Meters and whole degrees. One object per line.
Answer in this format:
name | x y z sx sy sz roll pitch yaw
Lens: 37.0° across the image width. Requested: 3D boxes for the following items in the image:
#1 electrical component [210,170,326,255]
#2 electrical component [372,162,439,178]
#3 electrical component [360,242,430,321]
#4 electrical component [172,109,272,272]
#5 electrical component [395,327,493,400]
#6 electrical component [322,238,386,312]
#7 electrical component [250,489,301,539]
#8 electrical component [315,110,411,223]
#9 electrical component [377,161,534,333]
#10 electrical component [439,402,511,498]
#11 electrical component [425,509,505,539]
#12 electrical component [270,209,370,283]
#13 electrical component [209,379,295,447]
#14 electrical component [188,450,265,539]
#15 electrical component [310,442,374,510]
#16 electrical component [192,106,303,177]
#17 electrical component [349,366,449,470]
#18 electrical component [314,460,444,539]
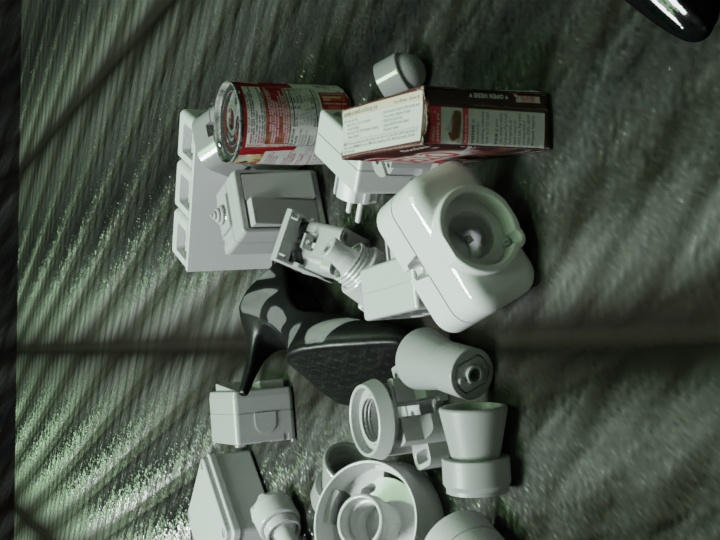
electrical component | -0.084 -0.053 0.955 0.061 0.096 0.061 -42 55 58
electrical component | 0.036 -0.082 0.755 0.040 0.046 0.040 178 90 -65
electrical component | 0.038 -0.007 0.758 0.083 0.047 0.075 161 105 -64
electrical component | -0.133 -0.080 1.065 0.062 0.089 0.150 -140 52 -57
electrical component | 0.059 0.065 0.728 0.065 0.044 0.044 11 103 60
electrical component | 0.000 0.000 0.813 0.048 0.062 0.048 -47 19 21
electrical component | -0.077 0.244 1.031 0.062 0.043 0.043 51 137 50
electrical component | 0.000 -0.075 0.831 0.083 0.047 0.075 -131 45 -53
electrical component | 0.061 -0.016 0.670 0.095 0.054 0.059 58 150 5
electrical component | 0.074 0.115 0.694 0.045 0.045 0.055 177 90 -65
electrical component | 0.058 0.221 0.729 0.074 0.052 0.138 -136 49 -56
electrical component | -0.030 -0.016 0.872 0.064 0.081 0.042 13 83 37
electrical component | -0.111 0.141 1.072 0.096 0.062 0.061 166 101 -64
electrical component | -0.138 0.268 1.149 0.108 0.056 0.108 -118 35 -43
electrical component | -0.015 0.176 0.890 0.045 0.045 0.055 -117 34 -42
electrical component | -0.096 -0.117 0.971 0.059 0.095 0.053 -28 63 29
electrical component | 0.028 0.106 0.777 0.058 0.057 0.078 135 128 -58
electrical component | 0.016 0.190 0.798 0.099 0.064 0.099 -12 67 31
